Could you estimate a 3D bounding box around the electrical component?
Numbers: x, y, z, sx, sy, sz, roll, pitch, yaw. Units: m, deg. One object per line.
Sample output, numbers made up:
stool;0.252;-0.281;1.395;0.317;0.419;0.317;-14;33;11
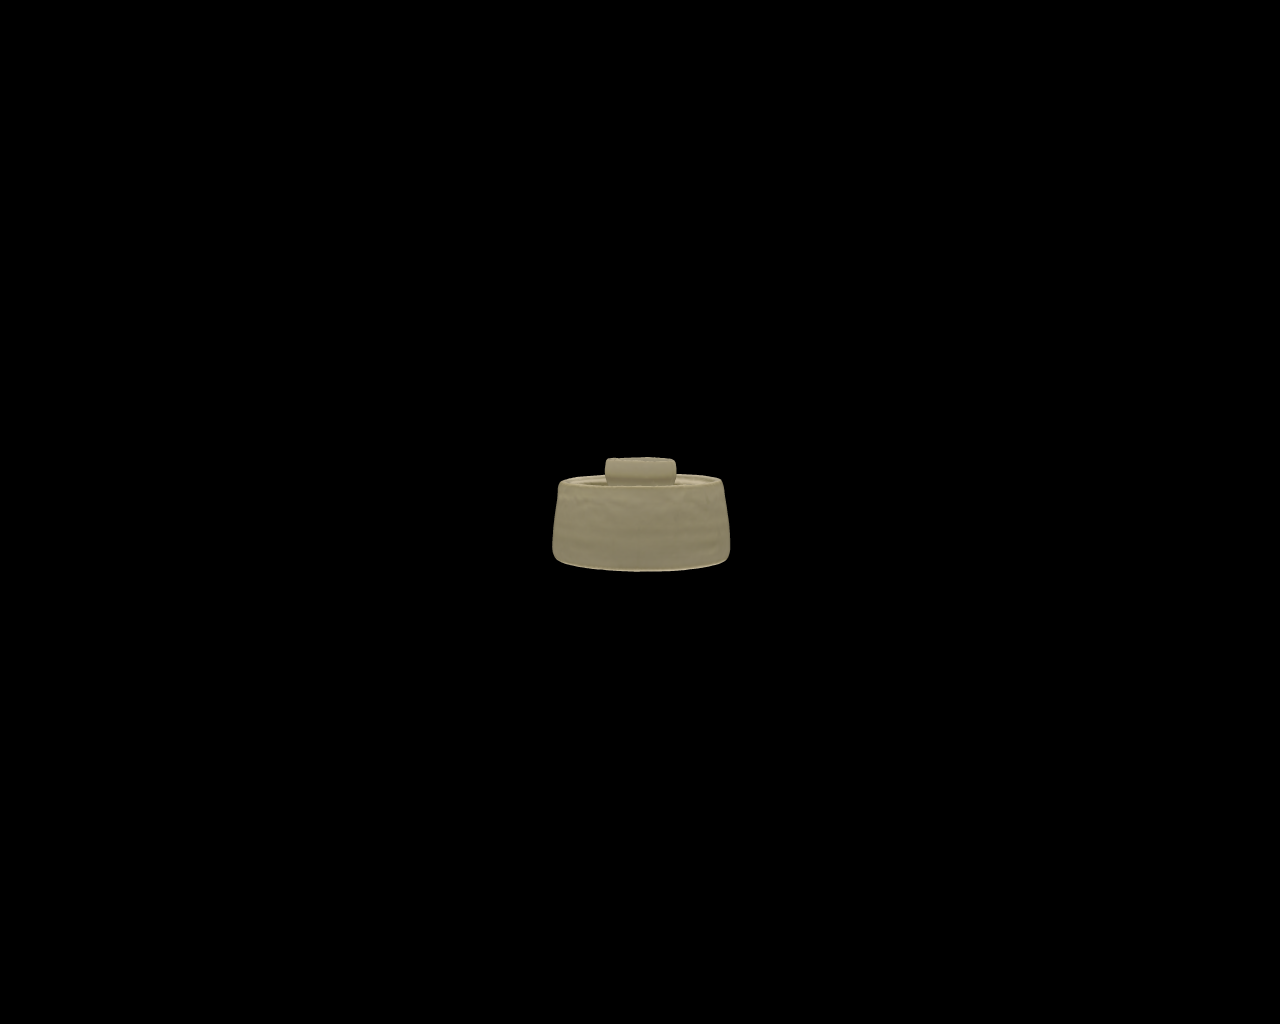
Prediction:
electrical component;0.001;-0.003;0.650;0.108;0.060;0.108;0;7;0
